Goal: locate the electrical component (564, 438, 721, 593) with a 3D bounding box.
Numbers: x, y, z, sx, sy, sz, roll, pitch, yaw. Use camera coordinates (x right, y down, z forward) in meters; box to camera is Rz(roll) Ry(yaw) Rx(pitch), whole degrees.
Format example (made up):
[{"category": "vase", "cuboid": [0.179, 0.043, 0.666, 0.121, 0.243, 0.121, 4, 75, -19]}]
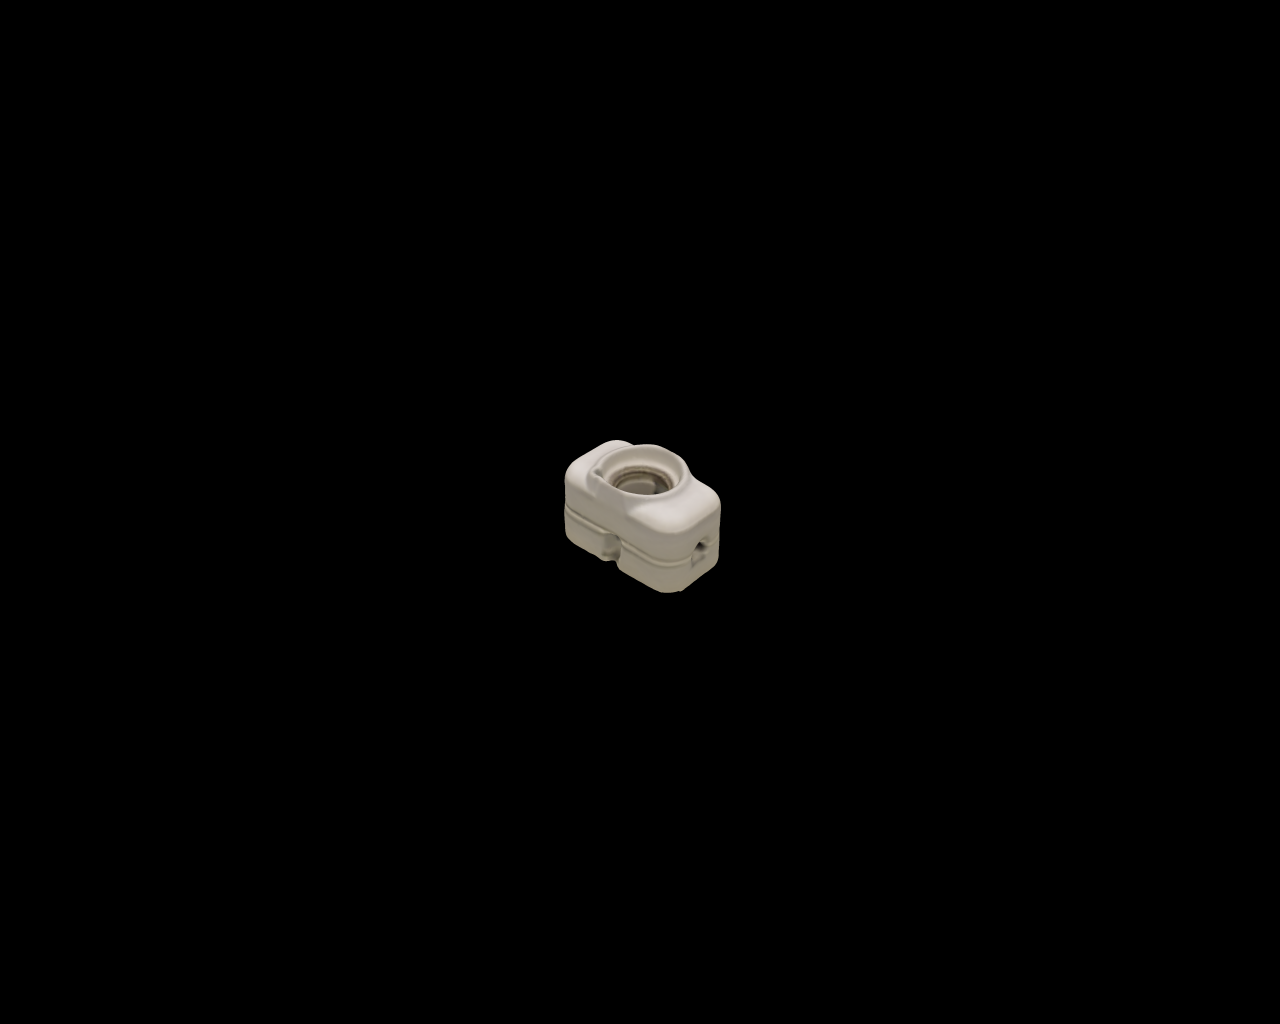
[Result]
[{"category": "electrical component", "cuboid": [0.001, -0.003, 0.650, 0.095, 0.059, 0.054, 30, 46, 33]}]
